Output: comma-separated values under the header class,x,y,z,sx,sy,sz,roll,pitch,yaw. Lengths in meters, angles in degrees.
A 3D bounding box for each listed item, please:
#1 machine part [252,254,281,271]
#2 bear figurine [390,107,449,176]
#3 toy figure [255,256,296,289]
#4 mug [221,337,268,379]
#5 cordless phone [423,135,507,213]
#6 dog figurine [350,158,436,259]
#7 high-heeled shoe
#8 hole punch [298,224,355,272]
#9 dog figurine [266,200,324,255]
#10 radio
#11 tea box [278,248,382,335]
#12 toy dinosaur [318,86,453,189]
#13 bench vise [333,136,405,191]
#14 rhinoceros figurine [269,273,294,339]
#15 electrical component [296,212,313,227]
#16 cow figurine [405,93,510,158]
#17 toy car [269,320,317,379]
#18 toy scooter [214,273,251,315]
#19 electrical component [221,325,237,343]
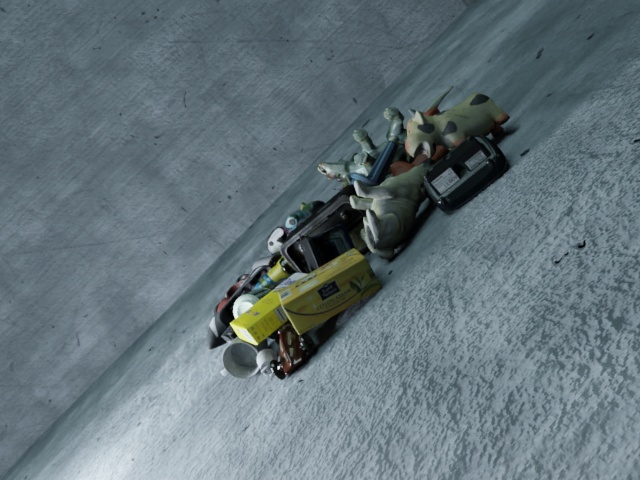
class,x,y,z,sx,sy,sz,roll,pitch,yaw
machine part,-0.142,0.084,1.566,0.079,0.079,0.243,-49,14,-20
bear figurine,0.209,-0.172,1.176,0.196,0.132,0.120,-40,-2,-4
toy figure,-0.102,0.106,1.357,0.180,0.082,0.089,-44,7,-7
mug,-0.155,0.237,1.120,0.109,0.081,0.107,-47,0,17
cordless phone,0.267,-0.134,1.008,0.146,0.088,0.184,-40,2,20
dog figurine,0.172,-0.061,1.041,0.191,0.172,0.121,-14,-7,-8
high-heeled shoe,-0.202,0.172,1.393,0.145,0.086,0.249,-44,13,51
hole punch,0.019,0.034,1.109,0.092,0.142,0.116,-25,-1,-15
dog figurine,-0.064,-0.040,1.676,0.191,0.108,0.219,-42,8,25
radio,0.029,-0.008,1.186,0.229,0.131,0.073,-38,11,26
tea box,0.015,0.090,0.969,0.170,0.068,0.098,-28,13,-2
toy dinosaur,0.196,-0.242,1.445,0.405,0.131,0.192,-27,-29,4
bench vise,0.131,-0.142,1.284,0.240,0.129,0.223,-63,-7,0
rhinoceros figurine,-0.082,0.150,1.190,0.112,0.073,0.190,-25,19,29
electrical component,-0.003,-0.004,1.318,0.058,0.115,0.134,-38,13,9
cow figurine,0.258,-0.226,1.070,0.195,0.127,0.085,-30,-22,-2
toy car,-0.055,0.186,1.009,0.089,0.053,0.202,-39,11,7
toy scooter,-0.220,0.170,1.543,0.135,0.075,0.184,-4,45,42
electrical component,-0.186,0.227,1.240,0.048,0.074,0.119,-49,17,-25
